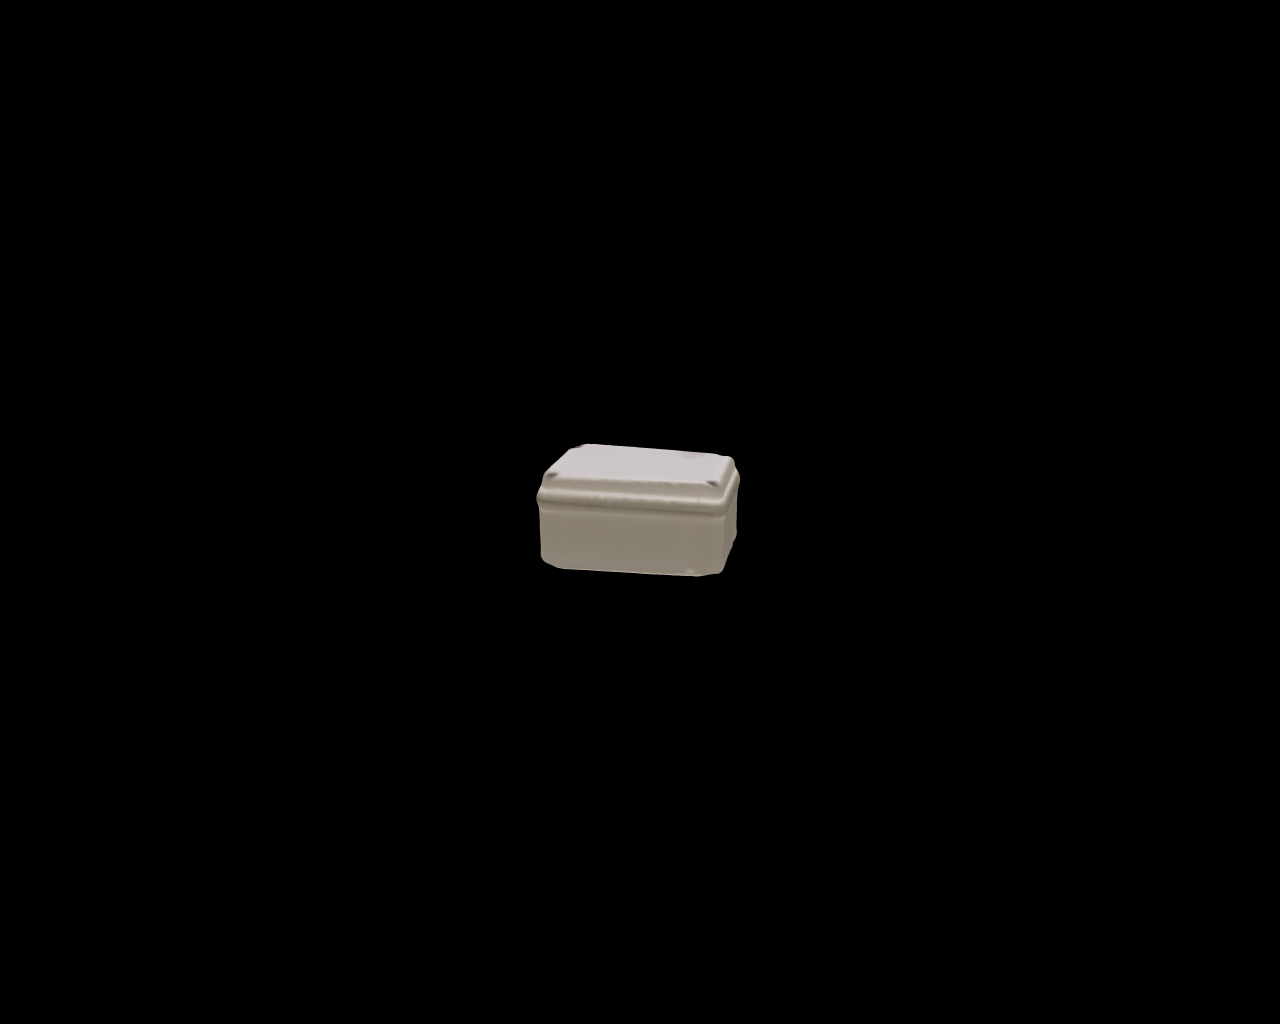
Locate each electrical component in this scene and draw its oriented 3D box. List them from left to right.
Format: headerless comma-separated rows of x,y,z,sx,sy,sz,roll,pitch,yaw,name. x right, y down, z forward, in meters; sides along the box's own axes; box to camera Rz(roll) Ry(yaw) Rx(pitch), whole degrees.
0.001,-0.003,0.650,0.113,0.057,0.078,4,20,12,electrical component
